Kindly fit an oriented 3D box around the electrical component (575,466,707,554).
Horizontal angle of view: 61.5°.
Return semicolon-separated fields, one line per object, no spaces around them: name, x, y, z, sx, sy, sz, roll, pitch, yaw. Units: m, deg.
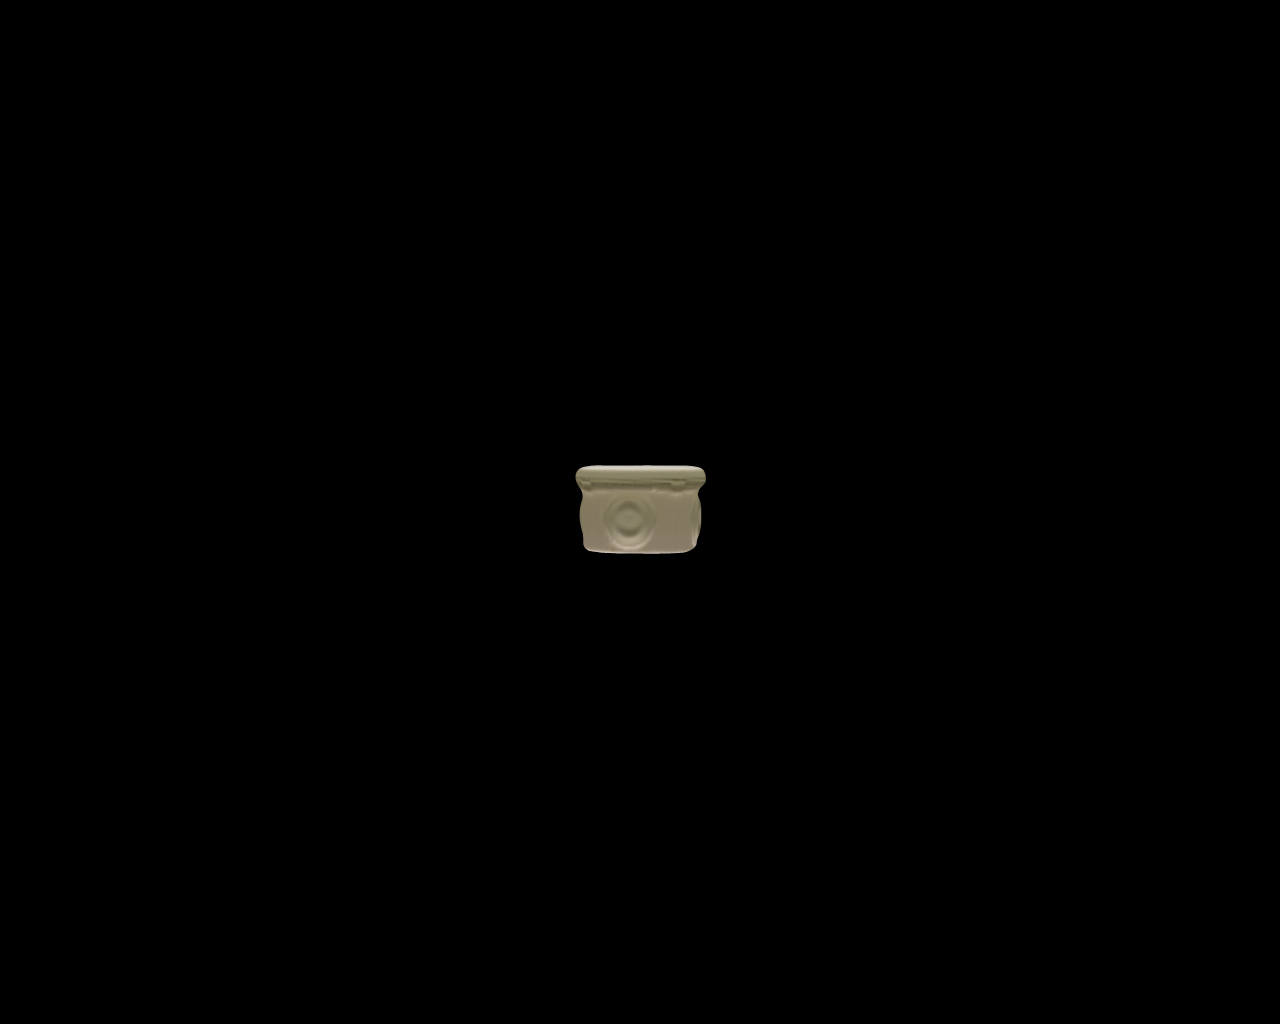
electrical component;0.001;-0.003;0.650;0.080;0.051;0.080;0;2;0
